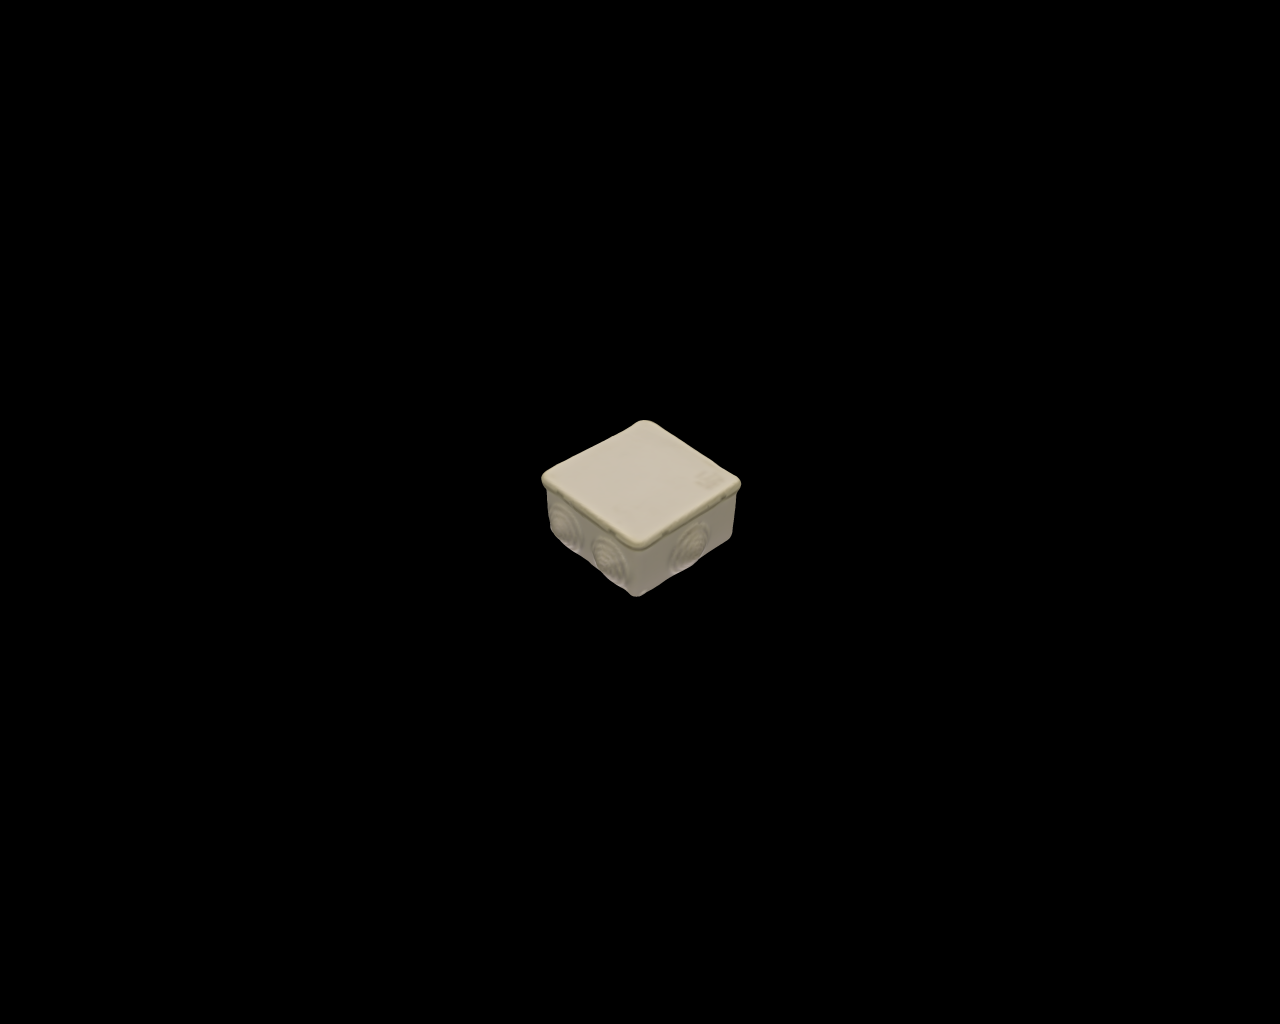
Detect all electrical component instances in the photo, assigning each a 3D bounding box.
[{"bbox_3d":[0.001,-0.003,0.650,0.100,0.048,0.100,-31,49,-31],"label":"electrical component"}]
